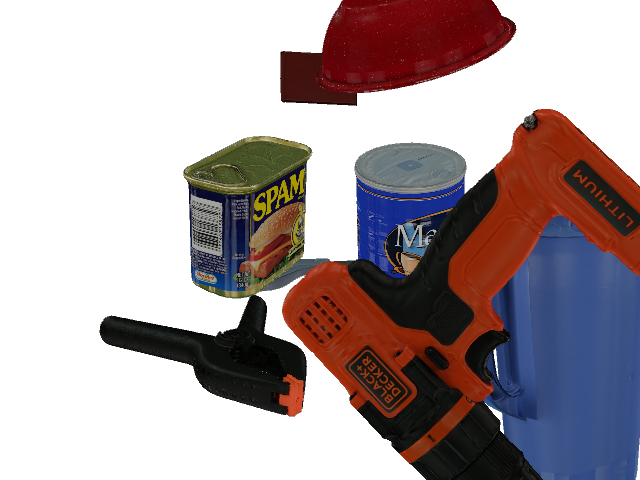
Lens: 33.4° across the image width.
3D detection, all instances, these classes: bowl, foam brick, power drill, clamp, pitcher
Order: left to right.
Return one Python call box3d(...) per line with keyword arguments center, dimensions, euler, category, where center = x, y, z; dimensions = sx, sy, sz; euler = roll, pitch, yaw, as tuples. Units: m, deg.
box3d(center=(-0.069, 0.093, 0.914), dimensions=(0.164, 0.036, 0.210), euler=(-11, 22, -39), category="clamp")
box3d(center=(-0.002, -0.167, 1.096), dimensions=(0.078, 0.051, 0.053), euler=(2, 11, -5), category="foam brick")
box3d(center=(0.066, -0.170, 0.830), dimensions=(0.162, 0.055, 0.162), euler=(-15, 24, 6), category="bowl")
box3d(center=(0.098, 0.041, 0.549), dimensions=(0.188, 0.184, 0.057), euler=(-45, -3, 14), category="power drill")
box3d(center=(0.195, 0.089, 0.870), dimensions=(0.149, 0.243, 0.145), euler=(-1, 17, 12), category="pitcher")

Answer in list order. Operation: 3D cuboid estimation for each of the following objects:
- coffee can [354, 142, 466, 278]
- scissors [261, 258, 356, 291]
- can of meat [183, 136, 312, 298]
box3d(center=(0.085, -0.009, 1.013), dimensions=(0.103, 0.140, 0.103), euler=(-2, 28, 1), category="coffee can")
box3d(center=(-0.008, 0.035, 1.160), dimensions=(0.202, 0.016, 0.096), euler=(4, 22, 5), category="scissors")
box3d(center=(-0.050, -0.017, 0.750), dimensions=(0.058, 0.084, 0.101), euler=(15, 27, 25), category="can of meat")
